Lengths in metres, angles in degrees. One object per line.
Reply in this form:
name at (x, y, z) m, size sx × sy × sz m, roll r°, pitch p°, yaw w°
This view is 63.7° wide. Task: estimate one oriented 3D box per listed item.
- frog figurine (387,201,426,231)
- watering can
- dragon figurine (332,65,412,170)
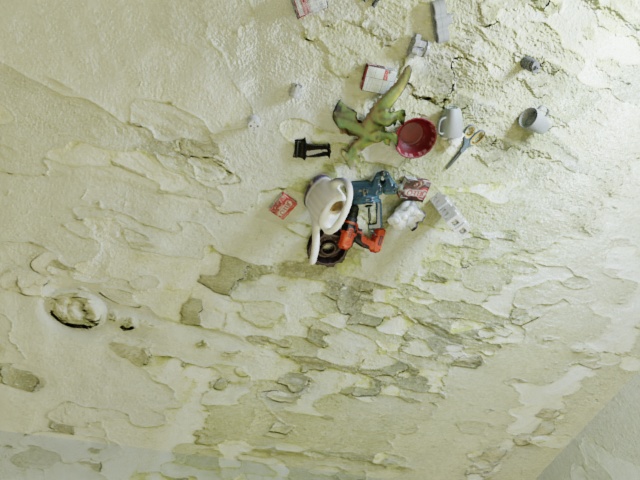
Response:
frog figurine at (0.318, -0.092, 2.017) m, size 0.160 × 0.124 × 0.136 m, roll -2°, pitch -13°, yaw -31°
watering can at (0.006, -0.096, 1.911) m, size 0.103 × 0.342 × 0.229 m, roll 11°, pitch 30°, yaw -38°
dragon figurine at (0.165, -0.430, 1.805) m, size 0.243 × 0.401 × 0.125 m, roll 6°, pitch 34°, yaw -4°
